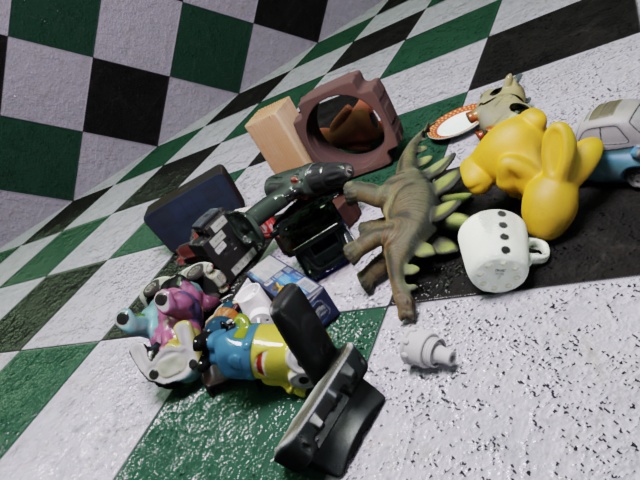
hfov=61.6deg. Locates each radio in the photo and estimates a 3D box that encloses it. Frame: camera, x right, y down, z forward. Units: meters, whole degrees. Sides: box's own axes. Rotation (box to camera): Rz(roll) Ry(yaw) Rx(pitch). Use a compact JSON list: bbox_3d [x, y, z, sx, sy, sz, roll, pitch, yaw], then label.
[{"bbox_3d":[-0.305,-0.074,1.334,0.230,0.131,0.073,-28,26,8],"label":"radio"}]

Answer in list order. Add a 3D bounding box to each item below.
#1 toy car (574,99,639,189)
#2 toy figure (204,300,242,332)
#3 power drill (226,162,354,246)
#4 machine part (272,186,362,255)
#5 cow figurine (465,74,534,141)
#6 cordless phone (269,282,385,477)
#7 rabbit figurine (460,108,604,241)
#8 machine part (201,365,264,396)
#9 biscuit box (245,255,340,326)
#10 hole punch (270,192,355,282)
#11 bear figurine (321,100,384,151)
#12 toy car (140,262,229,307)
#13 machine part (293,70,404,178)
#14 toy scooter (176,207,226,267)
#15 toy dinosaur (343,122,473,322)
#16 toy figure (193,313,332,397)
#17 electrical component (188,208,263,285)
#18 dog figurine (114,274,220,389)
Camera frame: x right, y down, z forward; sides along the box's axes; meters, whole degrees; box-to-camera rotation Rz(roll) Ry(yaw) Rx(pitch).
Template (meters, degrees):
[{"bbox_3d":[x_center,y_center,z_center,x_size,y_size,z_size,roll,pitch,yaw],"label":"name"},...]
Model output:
[{"bbox_3d":[0.401,-0.136,0.718,0.109,0.102,0.162,-44,31,-25],"label":"toy car"},{"bbox_3d":[-0.146,0.132,0.843,0.058,0.064,0.154,-7,4,6],"label":"toy figure"},{"bbox_3d":[-0.067,-0.079,1.023,0.207,0.086,0.232,-47,26,-25],"label":"power drill"},{"bbox_3d":[-0.009,-0.040,1.044,0.179,0.056,0.179,-25,25,13],"label":"machine part"},{"bbox_3d":[0.336,-0.230,0.969,0.127,0.085,0.195,-28,27,11],"label":"cow figurine"},{"bbox_3d":[-0.018,0.150,0.580,0.089,0.184,0.146,2,41,42],"label":"cordless phone"},{"bbox_3d":[0.297,-0.083,0.721,0.162,0.122,0.173,-49,37,40],"label":"rabbit figurine"},{"bbox_3d":[-0.112,0.186,0.783,0.139,0.039,0.084,-20,34,20],"label":"machine part"},{"bbox_3d":[-0.049,0.084,0.862,0.059,0.062,0.203,-39,27,-15],"label":"biscuit box"},{"bbox_3d":[-0.002,-0.003,0.915,0.142,0.092,0.116,-34,34,7],"label":"hole punch"},{"bbox_3d":[0.054,-0.253,1.281,0.196,0.120,0.132,-20,25,34],"label":"bear figurine"},{"bbox_3d":[-0.270,0.098,1.063,0.202,0.073,0.056,-20,29,24],"label":"toy car"},{"bbox_3d":[0.063,-0.242,1.151,0.202,0.200,0.087,-17,27,28],"label":"machine part"},{"bbox_3d":[-0.268,0.002,1.232,0.135,0.075,0.184,-28,31,11],"label":"toy scooter"},{"bbox_3d":[0.144,-0.058,0.866,0.199,0.104,0.472,-14,39,17],"label":"toy dinosaur"},{"bbox_3d":[-0.072,0.144,0.711,0.180,0.082,0.089,2,45,15],"label":"toy figure"},{"bbox_3d":[-0.192,0.005,1.075,0.058,0.134,0.115,-1,37,45],"label":"electrical component"},{"bbox_3d":[-0.232,0.147,0.919,0.108,0.191,0.219,-32,-8,7],"label":"dog figurine"}]
